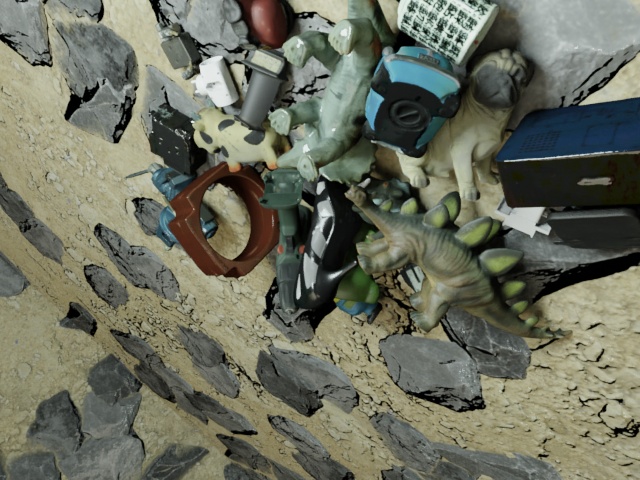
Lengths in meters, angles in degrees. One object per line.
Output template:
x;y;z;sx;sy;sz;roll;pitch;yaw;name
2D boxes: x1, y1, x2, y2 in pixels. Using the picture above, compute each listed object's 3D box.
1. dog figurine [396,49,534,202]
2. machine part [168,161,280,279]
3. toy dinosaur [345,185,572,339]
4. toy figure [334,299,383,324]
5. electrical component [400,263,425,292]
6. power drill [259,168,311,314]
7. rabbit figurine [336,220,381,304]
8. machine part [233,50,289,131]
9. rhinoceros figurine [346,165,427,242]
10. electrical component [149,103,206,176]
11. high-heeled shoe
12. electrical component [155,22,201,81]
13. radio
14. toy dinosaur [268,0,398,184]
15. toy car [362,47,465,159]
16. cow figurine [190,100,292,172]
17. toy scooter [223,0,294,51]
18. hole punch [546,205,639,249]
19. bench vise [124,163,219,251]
0.186;-0.171;0.732;0.173;0.121;0.190;17;123;23;dog figurine
-0.185;-0.039;1.076;0.087;0.201;0.201;-7;123;47;machine part
0.217;0.053;0.846;0.198;0.105;0.471;-41;115;19;toy dinosaur
0.051;0.094;1.107;0.180;0.089;0.082;36;158;0;toy figure
0.185;0.053;0.974;0.075;0.048;0.119;-39;75;51;electrical component
-0.053;-0.010;0.974;0.086;0.232;0.207;-5;135;10;power drill
0.061;0.023;0.974;0.159;0.121;0.170;7;90;37;rabbit figurine
-0.100;-0.251;0.892;0.084;0.039;0.138;23;108;12;machine part
0.124;-0.047;0.897;0.190;0.073;0.112;35;127;-2;rhinoceros figurine
-0.299;-0.202;1.130;0.115;0.058;0.134;31;141;15;electrical component
-0.002;-0.003;0.936;0.086;0.249;0.145;26;131;-38;high-heeled shoe
-0.254;-0.339;0.963;0.078;0.045;0.102;5;130;36;electrical component
0.338;-0.104;0.624;0.230;0.131;0.073;2;129;39;radio
0.043;-0.218;0.748;0.131;0.192;0.404;43;133;17;toy dinosaur
0.119;-0.184;0.681;0.109;0.103;0.161;21;152;3;toy car
-0.158;-0.195;0.994;0.195;0.085;0.127;4;128;34;cow figurine
-0.114;-0.346;0.764;0.075;0.135;0.183;3;130;37;toy scooter
0.372;-0.043;0.709;0.142;0.092;0.115;-5;151;40;hole punch
-0.343;-0.061;1.259;0.223;0.129;0.240;40;136;0;bench vise
